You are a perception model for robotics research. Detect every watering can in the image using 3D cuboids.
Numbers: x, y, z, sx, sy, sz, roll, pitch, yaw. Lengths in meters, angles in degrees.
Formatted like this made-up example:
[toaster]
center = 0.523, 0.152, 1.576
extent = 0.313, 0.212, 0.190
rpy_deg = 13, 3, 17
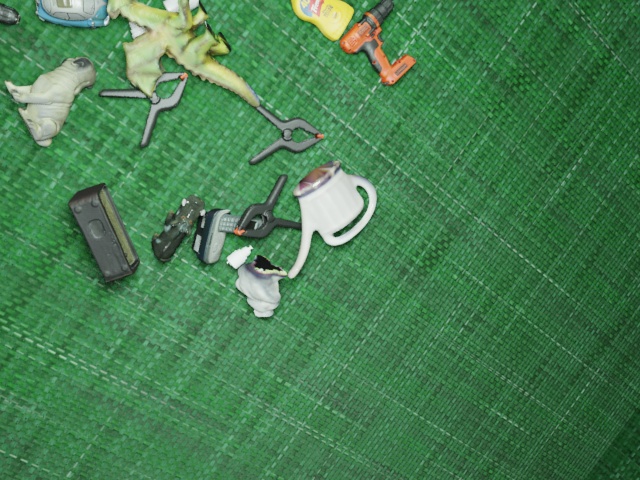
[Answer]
[watering can]
center = 0.004, -0.071, 1.404
extent = 0.351, 0.104, 0.222
rpy_deg = -39, 109, -16

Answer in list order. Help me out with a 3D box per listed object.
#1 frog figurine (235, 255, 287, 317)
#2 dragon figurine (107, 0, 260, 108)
[frog figurine]
center = -0.169, 0.139, 1.406
extent = 0.138, 0.124, 0.157
rpy_deg = 22, 107, 14
[dragon figurine]
center = -0.344, -0.436, 1.233
extent = 0.242, 0.124, 0.404
rpy_deg = -30, 117, 6
